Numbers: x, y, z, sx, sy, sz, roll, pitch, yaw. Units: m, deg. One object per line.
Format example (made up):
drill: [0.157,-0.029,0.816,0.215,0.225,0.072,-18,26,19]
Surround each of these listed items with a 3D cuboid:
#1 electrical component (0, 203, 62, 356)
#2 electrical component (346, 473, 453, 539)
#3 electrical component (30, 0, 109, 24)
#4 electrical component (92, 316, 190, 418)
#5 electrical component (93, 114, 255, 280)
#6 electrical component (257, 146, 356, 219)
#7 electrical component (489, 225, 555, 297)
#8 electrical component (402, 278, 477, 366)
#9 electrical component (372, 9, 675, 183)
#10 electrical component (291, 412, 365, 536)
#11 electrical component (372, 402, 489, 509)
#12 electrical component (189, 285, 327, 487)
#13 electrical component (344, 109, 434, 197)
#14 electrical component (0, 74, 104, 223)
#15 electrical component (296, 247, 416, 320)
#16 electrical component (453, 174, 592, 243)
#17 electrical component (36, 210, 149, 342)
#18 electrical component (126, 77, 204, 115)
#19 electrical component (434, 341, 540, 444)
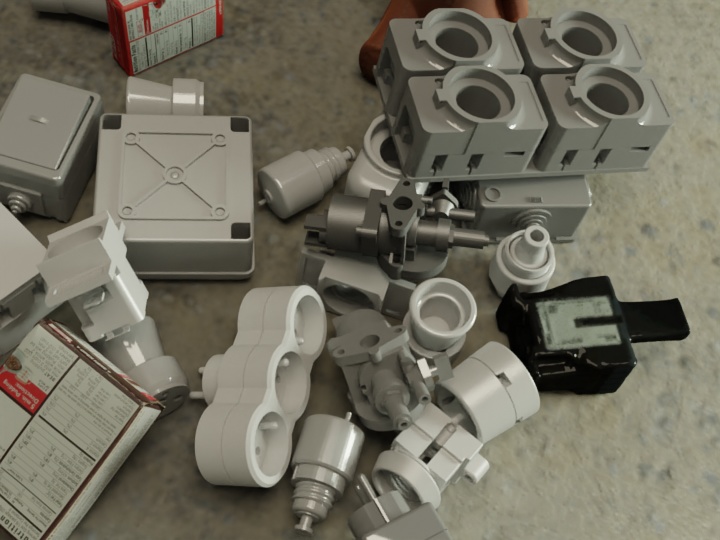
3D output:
electrical component: [-0.277,-0.014,0.705,0.150,0.061,0.089,42,64,16]
electrical component: [0.017,0.158,0.642,0.047,0.065,0.076,-23,65,-19]
electrical component: [-0.226,-0.218,0.845,0.065,0.044,0.044,5,59,1]
electrical component: [-0.140,0.064,0.689,0.045,0.045,0.055,-26,67,-21]
electrical component: [-0.128,-0.051,0.750,0.109,0.056,0.108,0,60,-8]
electrical component: [-0.038,-0.068,0.782,0.078,0.040,0.040,-30,68,-22]
electrical component: [0.116,-0.008,0.755,0.043,0.062,0.043,3,60,-6]
electrical component: [0.051,0.037,0.723,0.045,0.055,0.045,3,59,-6]
electrical component: [0.115,-0.125,0.760,0.186,0.060,0.105,-4,58,-17]
electrical component: [-0.024,0.127,0.670,0.040,0.040,0.078,17,60,2]
electrical component: [0.040,0.122,0.679,0.066,0.048,0.055,38,55,14]
electrical component: [-0.076,0.072,0.689,0.074,0.052,0.138,-3,52,27]
electrical component: [0.027,-0.075,0.784,0.054,0.059,0.095,23,60,6]
electrical component: [-0.224,-0.083,0.753,0.062,0.061,0.096,16,59,2]
electrical component: [0.000,0.000,0.747,0.081,0.042,0.063,19,56,2]
electrical component: [0.118,-0.069,0.798,0.100,0.048,0.099,-1,61,-10]
electrical component: [-0.162,0.006,0.663,0.042,0.063,0.081,-24,25,5]
electrical component: [-0.144,-0.120,0.795,0.055,0.045,0.045,1,60,-8]
electrical component: [0.082,0.082,0.703,0.047,0.055,0.055,-31,68,-19]
